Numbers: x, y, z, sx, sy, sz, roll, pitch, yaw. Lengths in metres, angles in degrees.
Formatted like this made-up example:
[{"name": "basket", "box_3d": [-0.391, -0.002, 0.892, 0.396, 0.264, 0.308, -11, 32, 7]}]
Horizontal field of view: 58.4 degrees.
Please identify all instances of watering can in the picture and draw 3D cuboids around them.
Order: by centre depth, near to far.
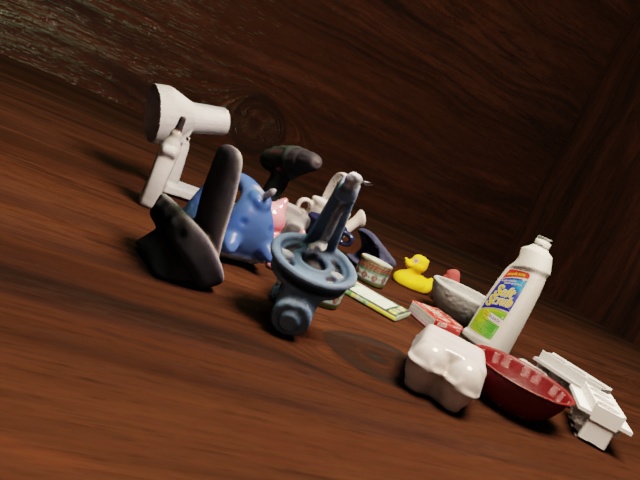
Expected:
[{"name": "watering can", "box_3d": [0.026, -0.065, 1.342, 0.100, 0.194, 0.174, 32, 12, 40]}]

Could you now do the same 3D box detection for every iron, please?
[{"name": "iron", "box_3d": [-0.159, -0.058, 0.971, 0.119, 0.141, 0.257, 17, 12, -42]}]

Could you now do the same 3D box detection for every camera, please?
[{"name": "camera", "box_3d": [-0.096, -0.038, 1.155, 0.137, 0.101, 0.143, 24, 9, -7]}]

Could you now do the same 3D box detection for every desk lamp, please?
[{"name": "desk lamp", "box_3d": [-0.293, -0.204, 1.222, 0.204, 0.213, 0.117, 18, 11, -37]}]

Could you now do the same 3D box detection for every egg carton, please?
[{"name": "egg carton", "box_3d": [0.169, 0.170, 0.772, 0.107, 0.069, 0.150, 27, 9, 11]}]

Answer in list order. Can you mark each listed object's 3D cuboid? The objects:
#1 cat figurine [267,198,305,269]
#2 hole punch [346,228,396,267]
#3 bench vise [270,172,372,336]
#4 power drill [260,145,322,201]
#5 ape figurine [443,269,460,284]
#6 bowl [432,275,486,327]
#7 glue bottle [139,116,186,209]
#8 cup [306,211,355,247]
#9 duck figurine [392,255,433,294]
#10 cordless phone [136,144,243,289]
[{"name": "cat figurine", "box_3d": [-0.081, -0.019, 1.031, 0.127, 0.118, 0.067, 30, 10, 28]}, {"name": "hole punch", "box_3d": [0.133, 0.031, 1.412, 0.101, 0.091, 0.108, 20, 10, -29]}, {"name": "bench vise", "box_3d": [-0.010, 0.002, 0.777, 0.122, 0.220, 0.207, 22, 10, -21]}, {"name": "power drill", "box_3d": [-0.091, -0.123, 1.314, 0.076, 0.208, 0.228, 19, 11, -34]}, {"name": "ape figurine", "box_3d": [0.319, 0.115, 1.427, 0.078, 0.092, 0.076, 19, 11, -36]}, {"name": "bowl", "box_3d": [0.316, 0.148, 1.283, 0.167, 0.075, 0.167, 24, 9, -4]}, {"name": "glue bottle", "box_3d": [-0.279, -0.143, 1.035, 0.037, 0.173, 0.078, 22, 9, -19]}, {"name": "cup", "box_3d": [0.011, 0.004, 1.222, 0.117, 0.095, 0.092, 29, 10, 24]}, {"name": "duck figurine", "box_3d": [0.244, 0.081, 1.438, 0.105, 0.086, 0.077, 24, 9, -10]}, {"name": "cordless phone", "box_3d": [-0.157, -0.044, 0.753, 0.094, 0.185, 0.147, 17, 12, -42]}]
